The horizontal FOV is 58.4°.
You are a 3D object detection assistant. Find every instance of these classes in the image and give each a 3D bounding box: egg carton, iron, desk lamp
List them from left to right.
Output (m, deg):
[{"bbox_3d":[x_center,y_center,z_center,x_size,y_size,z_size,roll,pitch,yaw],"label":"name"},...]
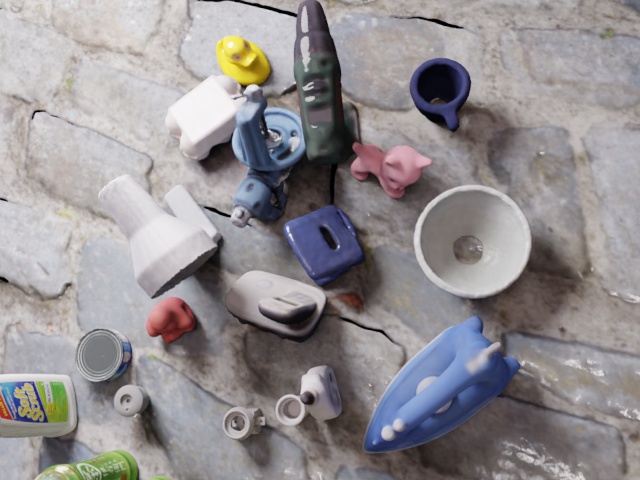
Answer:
[{"bbox_3d":[-0.236,-0.008,0.872,0.118,0.214,0.203,-40,74,0],"label":"desk lamp"},{"bbox_3d":[-0.188,-0.211,0.981,0.150,0.069,0.107,-38,74,1],"label":"egg carton"},{"bbox_3d":[0.153,0.219,0.789,0.258,0.141,0.118,-41,74,0],"label":"iron"}]

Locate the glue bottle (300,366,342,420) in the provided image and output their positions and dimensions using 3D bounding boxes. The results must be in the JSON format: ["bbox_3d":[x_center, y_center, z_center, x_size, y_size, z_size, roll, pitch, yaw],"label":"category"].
[{"bbox_3d":[-0.004,0.216,0.802,0.037,0.173,0.078,-15,76,7],"label":"glue bottle"}]

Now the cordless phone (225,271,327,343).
[{"bbox_3d":[-0.076,0.090,0.836,0.147,0.185,0.094,14,81,13],"label":"cordless phone"}]

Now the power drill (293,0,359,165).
[{"bbox_3d":[0.008,-0.212,0.873,0.075,0.208,0.229,-8,77,9],"label":"power drill"}]

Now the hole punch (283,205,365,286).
[{"bbox_3d":[0.008,0.003,0.888,0.101,0.091,0.108,-32,74,3],"label":"hole punch"}]

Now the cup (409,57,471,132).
[{"bbox_3d":[0.192,-0.212,0.898,0.091,0.095,0.117,-19,75,6],"label":"cup"}]

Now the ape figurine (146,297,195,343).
[{"bbox_3d":[-0.242,0.126,0.907,0.077,0.092,0.076,7,79,12],"label":"ape figurine"}]

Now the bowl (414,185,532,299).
[{"bbox_3d":[0.225,0.007,0.856,0.167,0.075,0.167,-2,78,10],"label":"bowl"}]

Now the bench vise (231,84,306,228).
[{"bbox_3d":[-0.081,-0.125,0.865,0.121,0.220,0.207,1,78,11],"label":"bench vise"}]

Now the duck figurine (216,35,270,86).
[{"bbox_3d":[-0.142,-0.321,0.987,0.104,0.086,0.077,37,87,16],"label":"duck figurine"}]

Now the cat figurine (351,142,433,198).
[{"bbox_3d":[0.106,-0.118,0.882,0.127,0.118,0.067,27,84,15],"label":"cat figurine"}]
